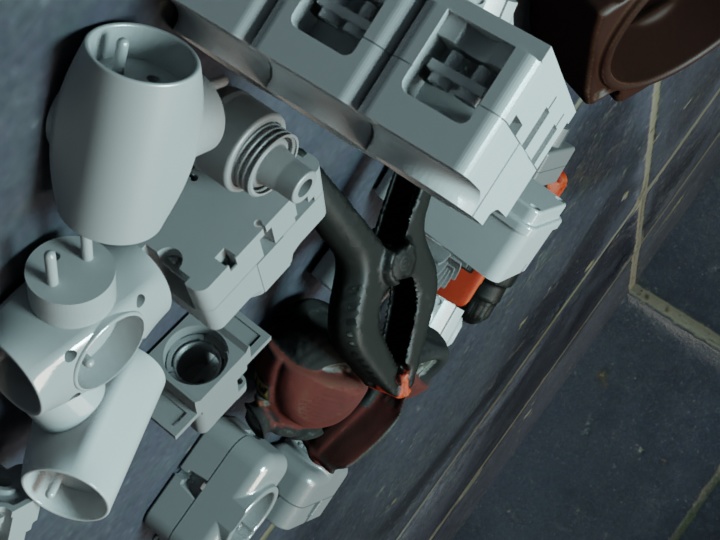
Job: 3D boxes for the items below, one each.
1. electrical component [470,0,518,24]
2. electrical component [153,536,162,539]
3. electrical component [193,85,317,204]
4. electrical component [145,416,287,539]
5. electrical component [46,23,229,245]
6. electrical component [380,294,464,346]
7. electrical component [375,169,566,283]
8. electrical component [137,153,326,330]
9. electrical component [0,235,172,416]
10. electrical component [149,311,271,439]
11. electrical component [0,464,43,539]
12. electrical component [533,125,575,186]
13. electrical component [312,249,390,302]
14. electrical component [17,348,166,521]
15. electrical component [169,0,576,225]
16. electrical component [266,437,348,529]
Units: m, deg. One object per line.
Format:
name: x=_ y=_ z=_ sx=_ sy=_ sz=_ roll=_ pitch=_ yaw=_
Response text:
electrical component: x=0.041 y=-0.131 z=0.565 sx=0.080 sy=0.080 sz=0.051 roll=-21 pitch=137 yaw=-61
electrical component: x=-0.132 y=0.219 z=0.819 sx=0.064 sy=0.042 sz=0.081 roll=-12 pitch=134 yaw=-60
electrical component: x=-0.049 y=-0.054 z=0.499 sx=0.043 sy=0.062 sz=0.043 roll=-47 pitch=161 yaw=-22
electrical component: x=-0.099 y=0.160 z=0.767 sx=0.095 sy=0.059 sz=0.054 roll=-55 pitch=162 yaw=0
electrical component: x=-0.082 y=-0.059 z=0.434 sx=0.079 sy=0.044 sz=0.077 roll=-34 pitch=154 yaw=-48
electrical component: x=0.044 y=0.039 z=0.882 sx=0.051 sy=0.080 sz=0.080 roll=-60 pitch=162 yaw=1
electrical component: x=0.079 y=-0.050 z=0.752 sx=0.057 sy=0.113 sz=0.078 roll=-58 pitch=162 yaw=22
electrical component: x=-0.063 y=-0.021 z=0.541 sx=0.089 sy=0.050 sz=0.055 roll=-49 pitch=161 yaw=-18
electrical component: x=-0.122 y=0.013 z=0.460 sx=0.077 sy=0.044 sz=0.079 roll=-42 pitch=159 yaw=-34
electrical component: x=-0.094 y=0.061 z=0.628 sx=0.081 sy=0.042 sz=0.063 roll=-46 pitch=162 yaw=-24
electrical component: x=-0.185 y=0.128 z=0.511 sx=0.066 sy=0.048 sz=0.055 roll=-24 pitch=138 yaw=-58
electrical component: x=0.160 y=-0.117 z=0.949 sx=0.083 sy=0.047 sz=0.075 roll=-20 pitch=141 yaw=-61
electrical component: x=0.000 y=0.000 z=0.740 sx=0.047 sy=0.055 sz=0.055 roll=-51 pitch=162 yaw=-1
electrical component: x=-0.135 y=0.065 z=0.510 sx=0.079 sy=0.044 sz=0.077 roll=60 pitch=33 yaw=-37
electrical component: x=0.002 y=-0.084 z=0.429 sx=0.061 sy=0.150 sz=0.089 roll=-57 pitch=162 yaw=3
electrical component: x=-0.053 y=0.178 z=0.927 sx=0.059 sy=0.054 sz=0.095 roll=-57 pitch=162 yaw=8
